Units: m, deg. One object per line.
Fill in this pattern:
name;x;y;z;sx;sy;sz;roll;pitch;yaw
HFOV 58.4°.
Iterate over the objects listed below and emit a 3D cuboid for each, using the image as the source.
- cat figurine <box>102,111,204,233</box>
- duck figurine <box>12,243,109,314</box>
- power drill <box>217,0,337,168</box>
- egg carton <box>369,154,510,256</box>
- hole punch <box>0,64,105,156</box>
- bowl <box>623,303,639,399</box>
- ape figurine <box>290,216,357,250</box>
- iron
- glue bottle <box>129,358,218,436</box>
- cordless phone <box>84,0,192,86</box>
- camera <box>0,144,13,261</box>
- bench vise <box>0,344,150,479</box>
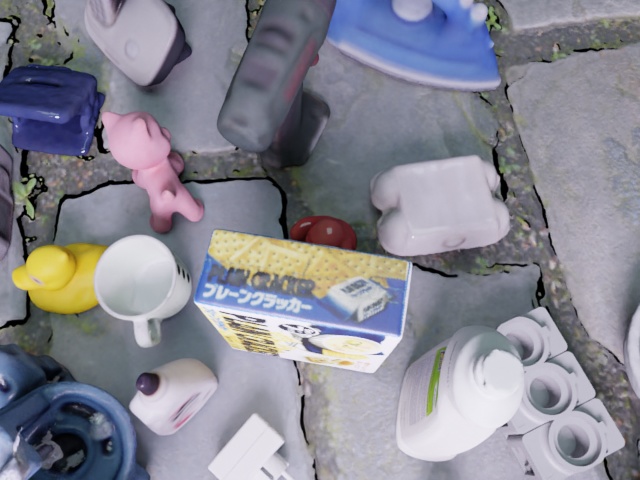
cat figurine;-0.186;-0.085;0.628;0.067;0.118;0.127;-27;73;-10
duck figurine;-0.267;0.032;0.602;0.104;0.086;0.077;-18;71;-7
power drill;-0.032;-0.178;0.616;0.075;0.208;0.230;22;71;7
egg carton;0.133;-0.037;0.642;0.150;0.069;0.107;-9;71;-4
hole punch;-0.321;-0.164;0.668;0.108;0.091;0.101;7;70;2
bowl;0.382;0.126;0.586;0.167;0.075;0.167;0;70;-1
ape figurine;0.006;0.002;0.614;0.076;0.092;0.077;-20;72;-8
iron;0.117;-0.280;0.690;0.258;0.141;0.119;27;72;8
glue bottle;-0.139;0.139;0.520;0.037;0.173;0.078;37;74;12
cordless phone;-0.230;-0.283;0.662;0.147;0.185;0.094;43;75;13
camera;-0.422;-0.048;0.620;0.137;0.101;0.143;-7;71;-3
bench vise;-0.255;0.164;0.484;0.207;0.220;0.121;24;72;8
